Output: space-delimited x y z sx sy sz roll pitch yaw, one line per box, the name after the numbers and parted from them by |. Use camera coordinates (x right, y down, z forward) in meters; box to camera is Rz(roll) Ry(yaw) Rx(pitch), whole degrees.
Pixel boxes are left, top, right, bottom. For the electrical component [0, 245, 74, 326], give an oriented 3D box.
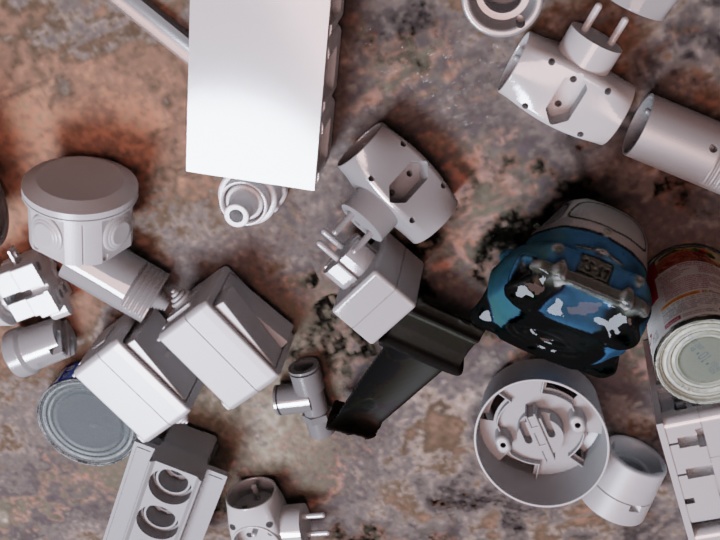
-0.262 0.015 0.830 0.055 0.048 0.066 -19 113 10 | electrical component

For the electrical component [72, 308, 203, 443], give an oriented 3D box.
-0.162 0.082 0.839 0.061 0.061 0.096 -36 107 24 | electrical component

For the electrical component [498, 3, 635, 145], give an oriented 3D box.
0.140 -0.131 0.685 0.077 0.043 0.079 26 119 -5 | electrical component

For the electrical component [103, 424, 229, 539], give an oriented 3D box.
-0.160 0.191 0.896 0.079 0.063 0.121 21 119 -2 | electrical component

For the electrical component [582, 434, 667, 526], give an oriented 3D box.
0.202 0.160 0.825 0.055 0.055 0.047 20 115 -2 | electrical component

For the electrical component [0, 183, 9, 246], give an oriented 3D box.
-0.296 -0.053 0.766 0.060 0.108 0.108 -22 112 13 | electrical component

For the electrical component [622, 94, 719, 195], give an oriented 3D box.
0.218 -0.079 0.700 0.081 0.043 0.043 22 119 -3 | electrical component

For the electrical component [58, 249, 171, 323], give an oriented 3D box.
-0.180 0.006 0.812 0.081 0.043 0.043 31 118 -7 | electrical component

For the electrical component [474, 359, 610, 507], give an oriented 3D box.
0.136 0.119 0.807 0.099 0.064 0.099 4 118 7 | electrical component

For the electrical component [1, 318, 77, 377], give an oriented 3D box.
-0.255 0.060 0.856 0.046 0.040 0.040 -20 113 13 | electrical component

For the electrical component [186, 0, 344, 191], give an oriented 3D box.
-0.061 -0.138 0.705 0.089 0.061 0.150 9 119 5 | electrical component

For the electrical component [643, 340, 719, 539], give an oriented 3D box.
0.261 0.149 0.779 0.060 0.105 0.186 -14 115 16 | electrical component

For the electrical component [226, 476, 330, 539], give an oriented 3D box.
-0.065 0.216 0.904 0.079 0.044 0.077 -7 116 12 | electrical component

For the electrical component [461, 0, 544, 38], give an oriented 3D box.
0.089 -0.175 0.668 0.055 0.047 0.055 4 118 7 | electrical component

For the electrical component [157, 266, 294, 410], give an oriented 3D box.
-0.101 0.044 0.808 0.061 0.061 0.096 -36 107 24 | electrical component

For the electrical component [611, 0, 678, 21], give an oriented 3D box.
0.199 -0.187 0.646 0.079 0.043 0.077 22 119 -3 | electrical component

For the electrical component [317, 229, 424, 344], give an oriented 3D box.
0.000 0.000 0.766 0.077 0.065 0.047 41 116 -12 | electrical component

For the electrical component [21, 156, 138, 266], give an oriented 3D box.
-0.200 -0.044 0.769 0.080 0.080 0.051 11 125 3 | electrical component

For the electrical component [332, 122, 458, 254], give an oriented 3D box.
0.014 -0.047 0.739 0.077 0.043 0.079 45 79 -14 | electrical component

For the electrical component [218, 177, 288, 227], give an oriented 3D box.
-0.079 -0.051 0.754 0.048 0.062 0.048 4 119 8 | electrical component
